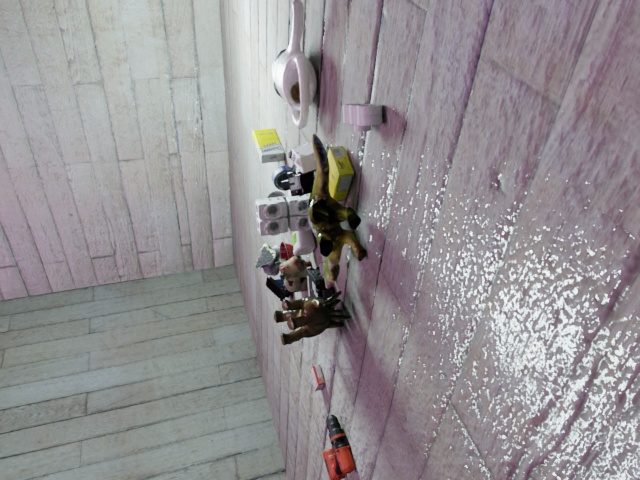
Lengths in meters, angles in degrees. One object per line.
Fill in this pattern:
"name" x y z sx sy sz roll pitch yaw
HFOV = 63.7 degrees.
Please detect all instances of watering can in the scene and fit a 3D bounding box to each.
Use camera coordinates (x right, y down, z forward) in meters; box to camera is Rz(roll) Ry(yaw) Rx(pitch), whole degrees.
"watering can" -0.069 -0.494 1.451 0.104 0.341 0.228 -9 27 -14

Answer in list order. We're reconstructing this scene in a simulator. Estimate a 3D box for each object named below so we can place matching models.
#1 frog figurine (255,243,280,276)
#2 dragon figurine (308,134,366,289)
"frog figurine" -0.198 0.094 2.270 0.122 0.139 0.157 -8 -21 22
"dragon figurine" 0.004 -0.066 1.311 0.123 0.407 0.244 -14 12 -17
